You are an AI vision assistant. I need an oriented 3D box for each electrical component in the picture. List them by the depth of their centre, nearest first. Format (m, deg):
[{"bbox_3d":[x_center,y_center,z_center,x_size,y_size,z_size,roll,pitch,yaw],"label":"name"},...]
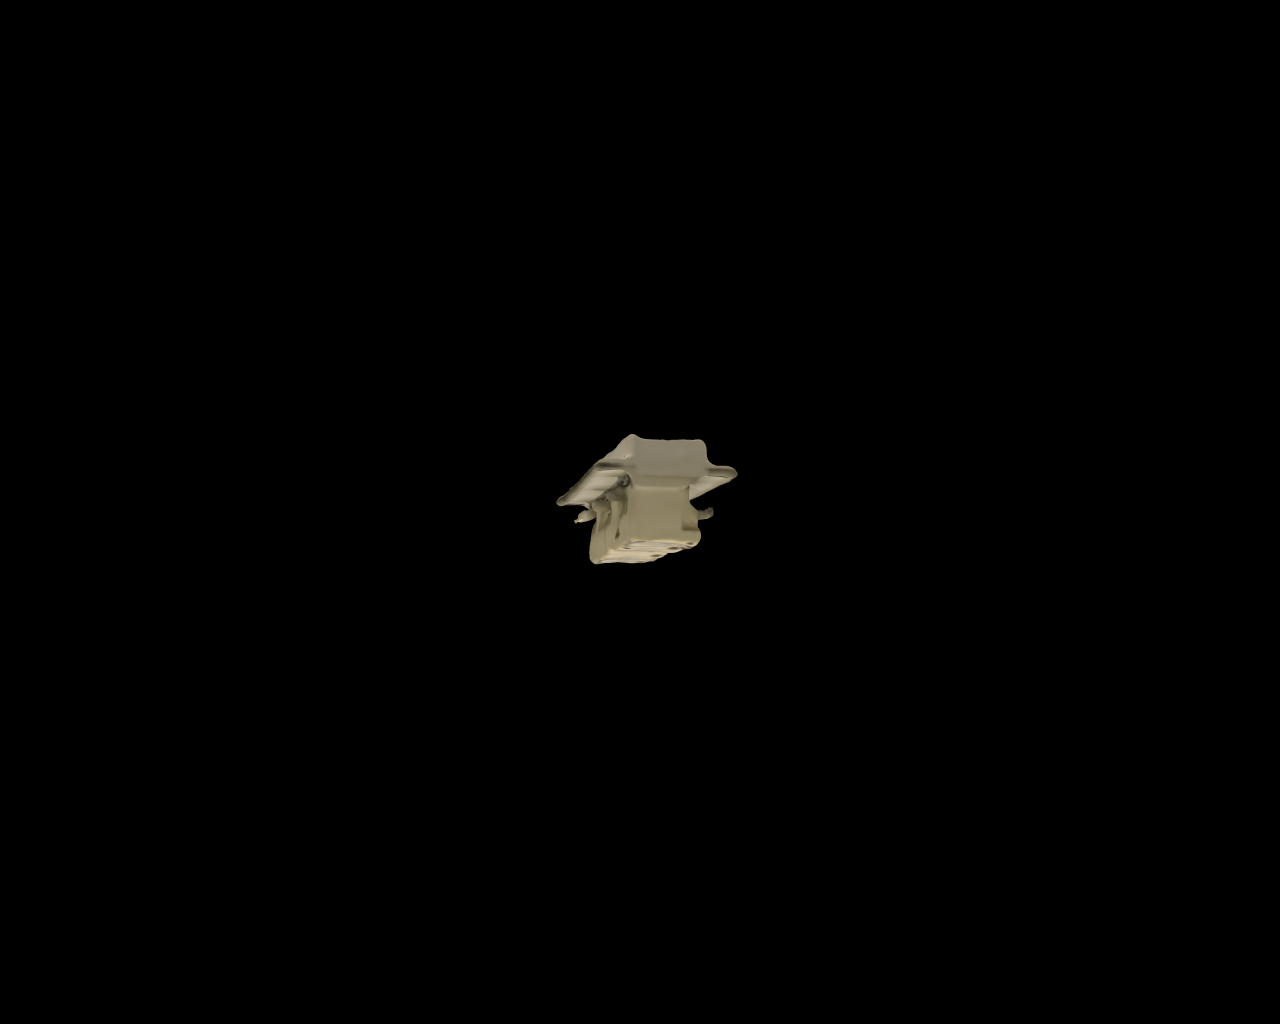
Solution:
[{"bbox_3d":[0.001,-0.003,0.650,0.079,0.063,0.121,3,-10,-15],"label":"electrical component"}]
